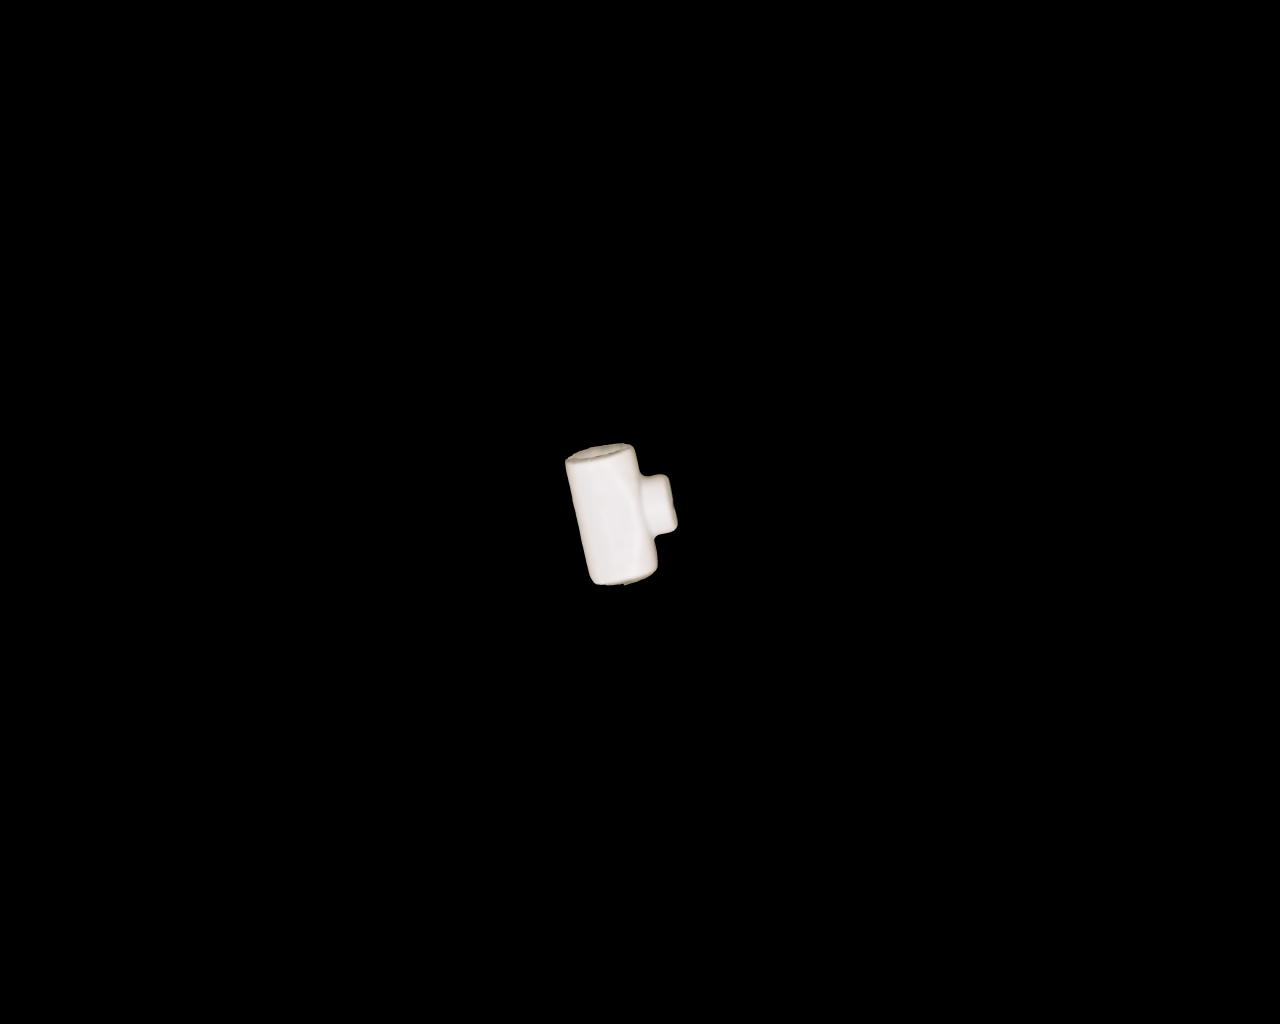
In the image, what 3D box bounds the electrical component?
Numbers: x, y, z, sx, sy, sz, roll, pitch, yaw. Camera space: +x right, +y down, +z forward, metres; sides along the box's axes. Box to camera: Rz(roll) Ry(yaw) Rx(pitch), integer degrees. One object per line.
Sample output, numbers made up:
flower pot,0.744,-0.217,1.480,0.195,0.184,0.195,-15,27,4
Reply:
electrical component,0.001,-0.003,0.650,0.079,0.077,0.044,-11,11,2
